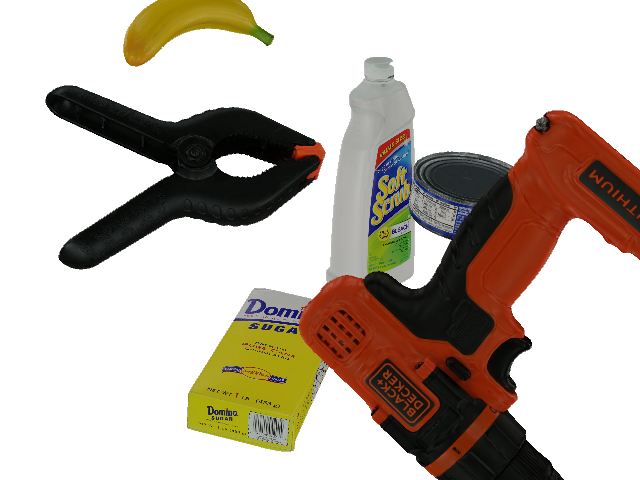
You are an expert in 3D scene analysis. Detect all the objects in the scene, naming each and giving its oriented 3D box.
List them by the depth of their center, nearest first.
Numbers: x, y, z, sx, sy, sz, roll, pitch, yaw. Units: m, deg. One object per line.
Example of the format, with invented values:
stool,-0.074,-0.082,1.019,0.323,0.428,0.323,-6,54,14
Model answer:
power drill,0.107,0.044,0.539,0.184,0.188,0.057,43,13,4
clamp,-0.086,-0.052,0.652,0.171,0.120,0.039,-12,-18,-20
tuna can,0.107,-0.031,0.772,0.086,0.034,0.086,6,29,-3
sugar box,-0.043,0.107,0.937,0.093,0.048,0.176,12,32,9
banana,-0.124,-0.207,1.016,0.070,0.037,0.197,45,39,19
bleach bottle,0.056,-0.071,1.153,0.102,0.251,0.068,-19,29,-35
